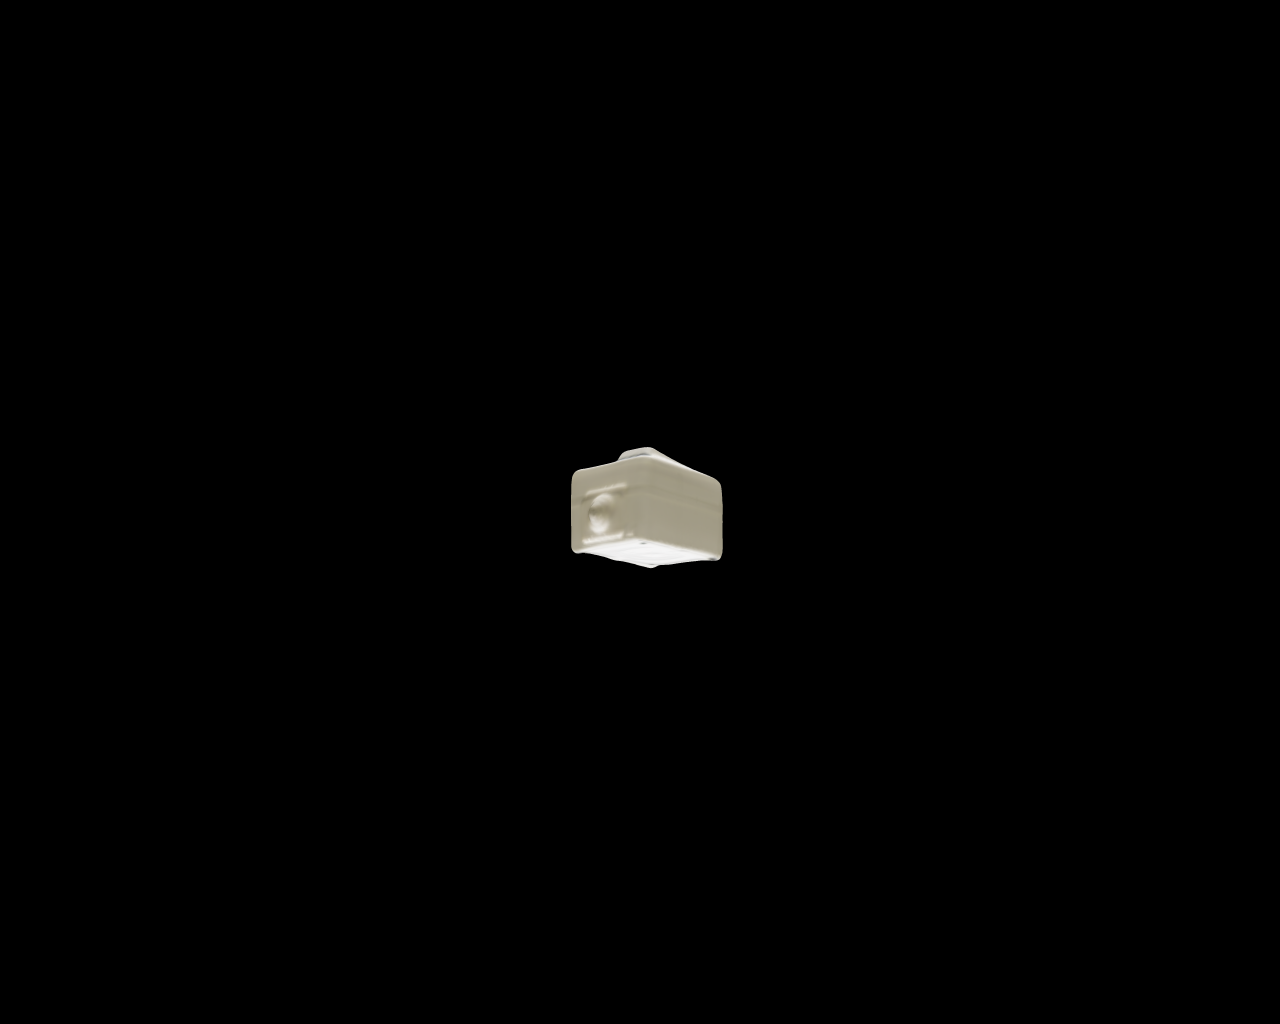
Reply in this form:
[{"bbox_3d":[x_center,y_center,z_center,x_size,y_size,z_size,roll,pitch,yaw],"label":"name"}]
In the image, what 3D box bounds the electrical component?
[{"bbox_3d":[0.001,-0.003,0.650,0.061,0.061,0.096,-11,-17,38],"label":"electrical component"}]
